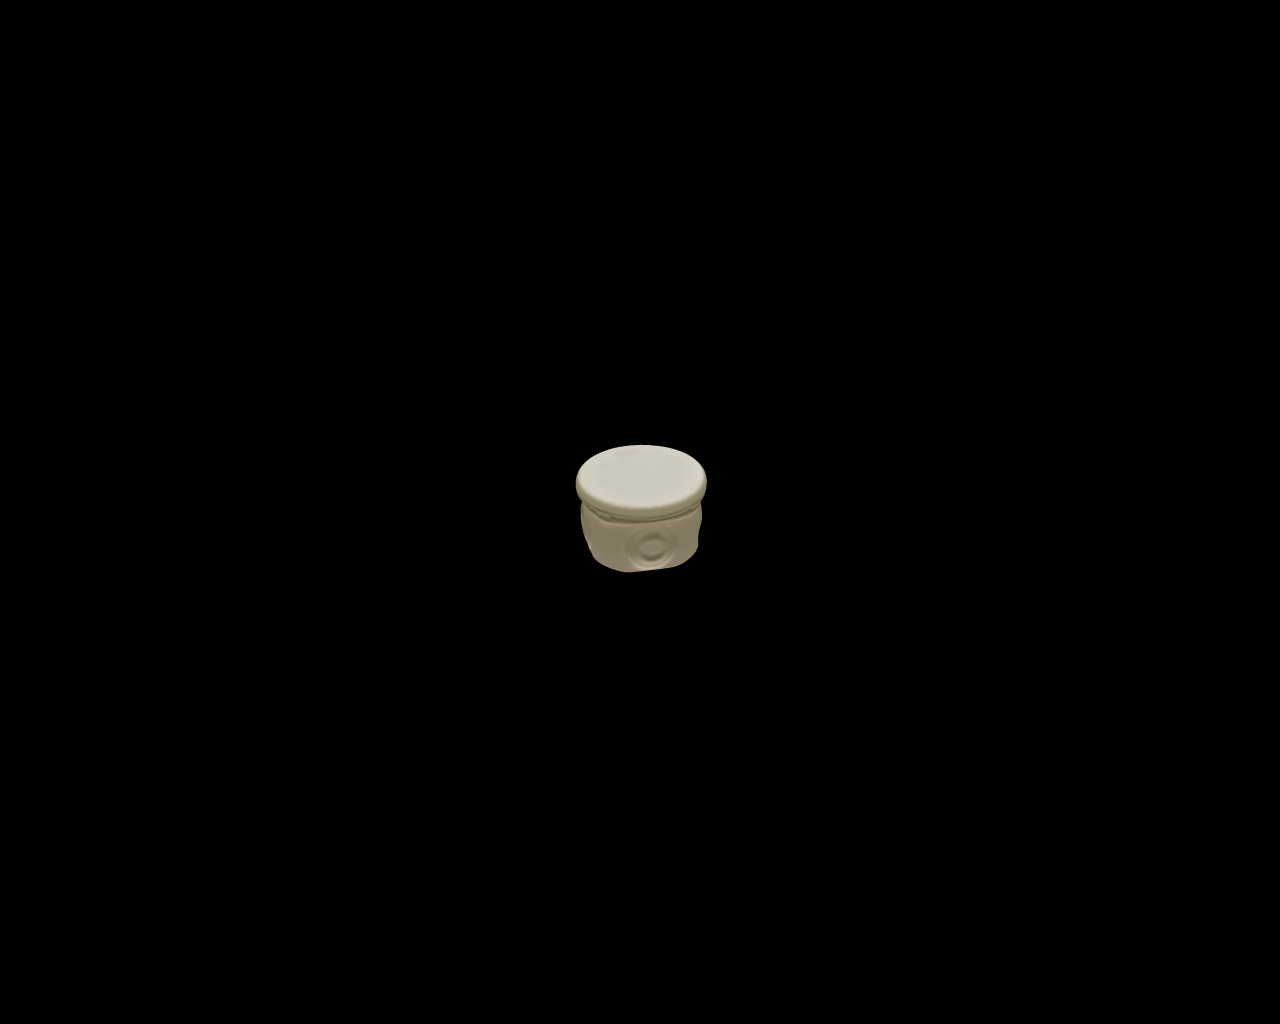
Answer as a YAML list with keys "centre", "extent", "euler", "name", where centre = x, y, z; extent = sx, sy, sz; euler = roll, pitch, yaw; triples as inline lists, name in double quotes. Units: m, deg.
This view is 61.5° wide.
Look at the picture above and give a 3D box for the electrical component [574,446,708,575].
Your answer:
- centre: [0.001, -0.003, 0.650]
  extent: [0.080, 0.050, 0.080]
  euler: [0, 32, 0]
  name: "electrical component"
